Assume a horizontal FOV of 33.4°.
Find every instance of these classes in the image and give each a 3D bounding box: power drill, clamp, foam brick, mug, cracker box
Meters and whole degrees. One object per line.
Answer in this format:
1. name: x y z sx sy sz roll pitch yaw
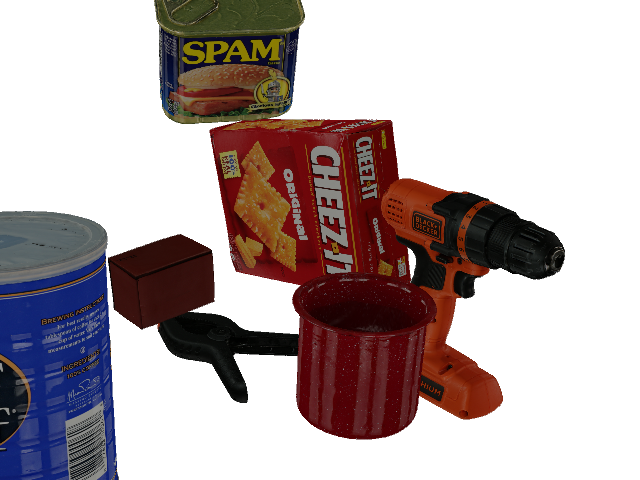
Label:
1. power drill: 0.123 0.052 0.903 0.057 0.188 0.185 -13 26 -36
2. clamp: -0.119 0.128 1.262 0.210 0.036 0.164 14 23 25
3. foam brick: -0.139 0.034 0.937 0.078 0.051 0.053 -20 29 -33
4. mug: 0.029 0.072 0.710 0.093 0.081 0.117 9 23 13
5. cracker box: -0.015 -0.039 1.086 0.071 0.164 0.214 -20 19 -38

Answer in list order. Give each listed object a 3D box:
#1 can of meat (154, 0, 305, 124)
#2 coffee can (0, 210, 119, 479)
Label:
1. can of meat: -0.066 -0.132 0.762 0.102 0.057 0.084 -4 -42 -11
2. coffee can: -0.156 0.065 0.540 0.103 0.140 0.103 0 17 0
